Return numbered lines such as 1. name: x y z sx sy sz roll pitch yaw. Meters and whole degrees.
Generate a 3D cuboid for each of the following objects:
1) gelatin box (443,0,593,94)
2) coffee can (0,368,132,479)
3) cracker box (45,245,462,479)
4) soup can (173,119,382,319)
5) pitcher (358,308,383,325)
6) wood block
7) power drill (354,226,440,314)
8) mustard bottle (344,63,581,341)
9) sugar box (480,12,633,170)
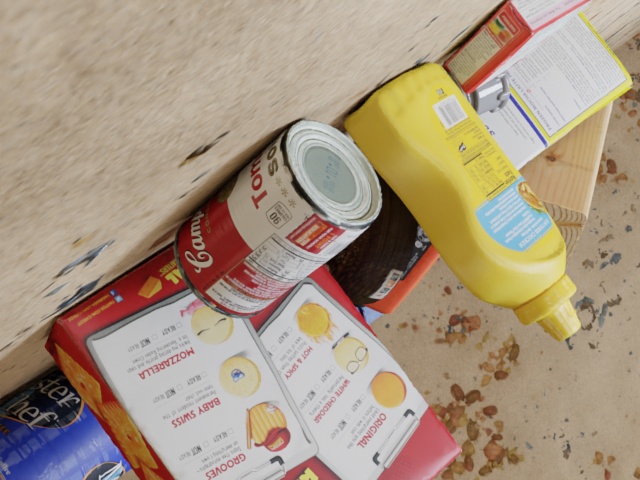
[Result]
1. gelatin box: 0.134 -0.142 0.714 0.089 0.030 0.073 -35 176 -38
2. coffee can: -0.212 0.164 0.826 0.140 0.103 0.103 -34 176 -41
3. cracker box: -0.042 0.100 0.669 0.164 0.214 0.072 -35 176 -28
4. soup can: -0.024 -0.010 0.579 0.102 0.068 0.068 -39 176 37
5. pitcher: -0.036 0.091 1.192 0.145 0.149 0.243 -65 -166 -6
6. wood block: 0.191 -0.074 0.921 0.090 0.091 0.206 100 11 -48
7. power drill: 0.067 0.002 0.922 0.184 0.057 0.187 -56 180 16
8. mustard bottle: 0.101 -0.018 0.673 0.058 0.191 0.096 -39 176 36
9. sugar box: 0.156 -0.112 0.836 0.176 0.093 0.048 -34 175 -25
